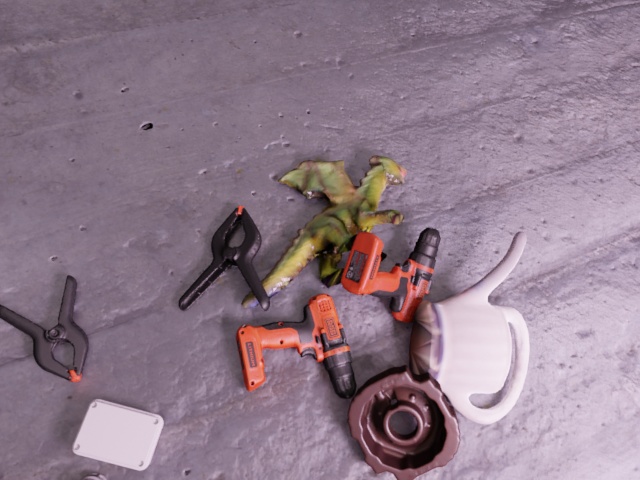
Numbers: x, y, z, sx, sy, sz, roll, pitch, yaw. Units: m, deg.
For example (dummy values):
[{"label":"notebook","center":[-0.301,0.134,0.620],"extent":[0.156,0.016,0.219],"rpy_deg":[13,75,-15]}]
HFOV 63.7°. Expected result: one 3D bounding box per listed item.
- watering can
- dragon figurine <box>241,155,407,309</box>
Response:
[{"label":"watering can","center":[0.272,0.149,0.925],"extent":[0.224,0.103,0.349],"rpy_deg":[6,84,-12]},{"label":"dragon figurine","center":[0.003,-0.050,0.987],"extent":[0.412,0.119,0.247],"rpy_deg":[-23,57,-13]}]
